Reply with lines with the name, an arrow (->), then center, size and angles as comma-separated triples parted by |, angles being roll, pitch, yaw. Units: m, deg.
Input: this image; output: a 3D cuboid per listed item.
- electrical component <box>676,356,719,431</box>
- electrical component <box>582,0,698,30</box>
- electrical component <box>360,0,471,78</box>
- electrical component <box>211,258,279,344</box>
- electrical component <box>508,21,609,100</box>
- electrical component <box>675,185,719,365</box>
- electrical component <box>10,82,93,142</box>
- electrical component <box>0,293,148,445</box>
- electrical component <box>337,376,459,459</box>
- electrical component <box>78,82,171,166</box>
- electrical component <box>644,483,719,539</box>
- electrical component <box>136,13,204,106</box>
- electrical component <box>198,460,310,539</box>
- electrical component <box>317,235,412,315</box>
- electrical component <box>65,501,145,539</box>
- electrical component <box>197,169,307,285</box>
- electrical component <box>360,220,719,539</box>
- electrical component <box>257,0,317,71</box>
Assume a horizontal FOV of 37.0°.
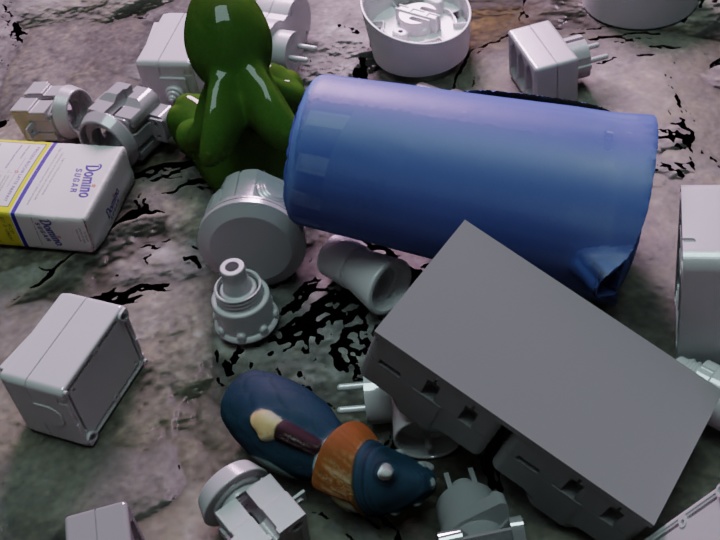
electrical component -> 0.223, 0.076, 0.678 | 0.078, 0.040, 0.040 | 29, 57, 32
electrical component -> 0.264, -0.280, 1.006 | 0.108, 0.060, 0.108 | -4, 45, 5
electrical component -> 0.053, -0.224, 0.983 | 0.099, 0.064, 0.099 | -5, 45, 5
electrical component -> -0.086, 0.019, 0.769 | 0.048, 0.062, 0.048 | -5, 45, 5
electrical component -> 0.176, -0.181, 0.932 | 0.077, 0.047, 0.065 | -16, 46, -6
electrical component -> 0.235, 0.006, 0.694 | 0.057, 0.113, 0.078 | 1, 46, 14
electrical component -> -0.275, -0.142, 0.971 | 0.055, 0.048, 0.066 | 3, 46, 23
electrical component -> -0.196, 0.062, 0.746 | 0.061, 0.061, 0.096 | 12, 49, 20
electrical component -> 0.024, 0.081, 0.703 | 0.079, 0.044, 0.077 | -5, 45, 4
electrical component -> -0.206, -0.123, 0.932 | 0.078, 0.058, 0.057 | 16, 48, 23
electrical component -> 0.193, 0.165, 0.569 | 0.061, 0.096, 0.061 | 21, 44, -17
electrical component -> -0.166, -0.183, 0.981 | 0.061, 0.061, 0.096 | 4, 47, 13
electrical component -> -0.066, 0.149, 0.652 | 0.066, 0.048, 0.055 | -33, 57, -22
electrical component -> 0.000, 0.000, 0.790 | 0.044, 0.044, 0.065 | -38, 47, -25
electrical component -> -0.163, 0.190, 0.626 | 0.076, 0.047, 0.083 | -15, 45, -5
electrical component -> -0.079, -0.031, 0.807 | 0.080, 0.080, 0.051 | -3, 40, 6
electrical component -> 0.106, 0.070, 0.651 | 0.186, 0.060, 0.105 | 34, 56, 10
electrical component -> -0.076, -0.204, 0.993 | 0.074, 0.052, 0.138 | 13, 49, 21
